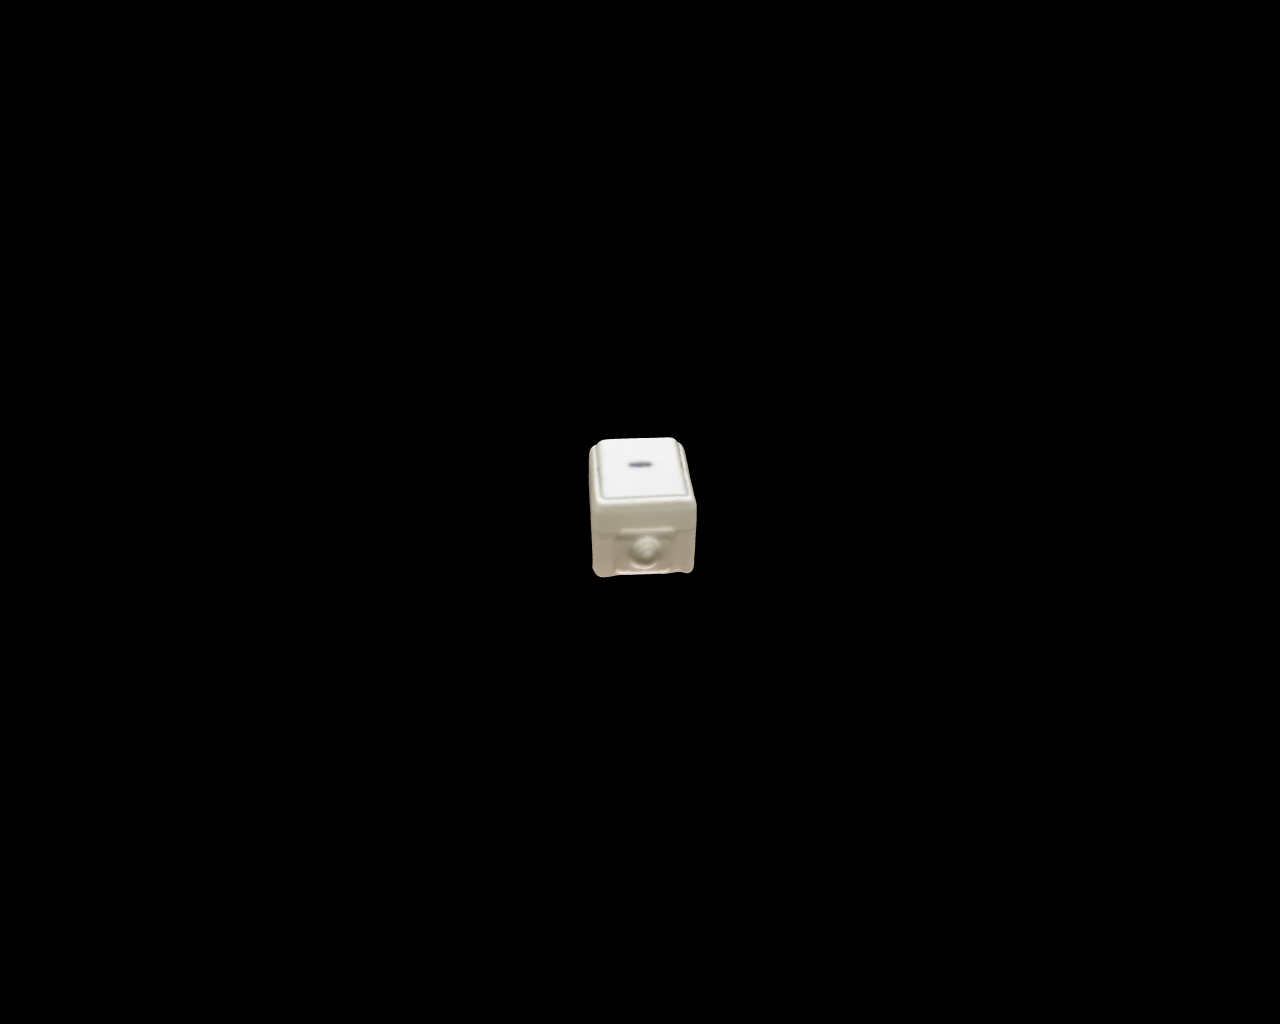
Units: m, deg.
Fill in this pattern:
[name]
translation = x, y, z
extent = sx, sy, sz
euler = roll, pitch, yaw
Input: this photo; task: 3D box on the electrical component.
[electrical component]
translation = 0.001, -0.003, 0.650
extent = 0.062, 0.061, 0.096
euler = -2, 31, -3
